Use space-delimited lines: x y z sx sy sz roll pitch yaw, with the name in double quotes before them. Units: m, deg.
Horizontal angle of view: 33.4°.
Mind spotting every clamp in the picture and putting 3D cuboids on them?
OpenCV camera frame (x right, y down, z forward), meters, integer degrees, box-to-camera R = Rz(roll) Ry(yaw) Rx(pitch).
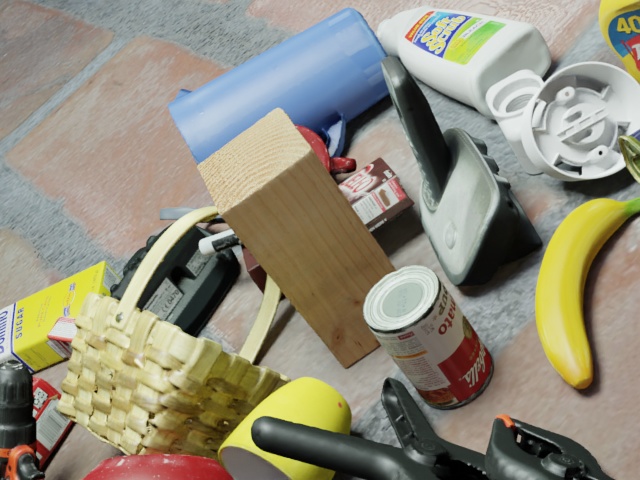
"clamp" 0.063 0.163 0.762 0.164 0.036 0.210 -6 25 -41
"clamp" 0.154 0.164 0.699 0.172 0.120 0.039 24 106 56

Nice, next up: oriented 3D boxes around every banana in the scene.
"banana" 0.206 0.031 0.850 0.070 0.037 0.197 -3 48 40

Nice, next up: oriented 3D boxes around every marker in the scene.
"marker" -0.066 -0.009 1.055 0.121 0.020 0.020 -19 39 26

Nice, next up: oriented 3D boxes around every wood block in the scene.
"wood block" -0.005 0.001 0.919 0.090 0.206 0.091 -36 35 2

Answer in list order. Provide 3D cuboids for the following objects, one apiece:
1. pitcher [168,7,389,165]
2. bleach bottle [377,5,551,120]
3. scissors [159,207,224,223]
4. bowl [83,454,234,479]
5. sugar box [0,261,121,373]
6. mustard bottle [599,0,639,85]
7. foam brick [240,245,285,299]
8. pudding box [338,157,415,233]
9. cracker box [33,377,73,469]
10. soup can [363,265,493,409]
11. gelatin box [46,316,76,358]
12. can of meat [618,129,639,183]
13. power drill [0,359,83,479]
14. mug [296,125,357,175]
"pitcher" -0.034 -0.147 1.198 0.243 0.149 0.145 -31 20 3
"bleach bottle" 0.134 -0.205 1.162 0.102 0.068 0.251 -44 33 -10
"scissors" -0.106 -0.028 1.122 0.202 0.096 0.016 177 94 -67
"bowl" -0.125 0.200 0.828 0.162 0.161 0.055 -13 67 30
"sugar box" -0.309 0.097 1.211 0.176 0.048 0.093 -22 37 18
"mustard bottle" 0.286 -0.176 0.883 0.096 0.191 0.058 -5 46 37
"foam brick" -0.032 0.015 1.061 0.078 0.051 0.053 -31 35 9
"pudding box" 0.039 -0.035 1.041 0.090 0.039 0.113 -35 16 3
"cracker box" -0.375 0.215 1.111 0.214 0.072 0.164 0 49 42
"soup can" 0.086 0.077 0.845 0.069 0.102 0.068 -23 37 18
"gelatin box" -0.228 0.114 1.099 0.089 0.073 0.030 2 50 43
"can of meat" 0.305 -0.068 0.856 0.084 0.057 0.102 -34 42 0
"power drill" -0.243 0.214 0.940 0.057 0.184 0.188 -5 16 -41
"mug" -0.020 -0.075 1.104 0.117 0.093 0.081 0 -1 -5
